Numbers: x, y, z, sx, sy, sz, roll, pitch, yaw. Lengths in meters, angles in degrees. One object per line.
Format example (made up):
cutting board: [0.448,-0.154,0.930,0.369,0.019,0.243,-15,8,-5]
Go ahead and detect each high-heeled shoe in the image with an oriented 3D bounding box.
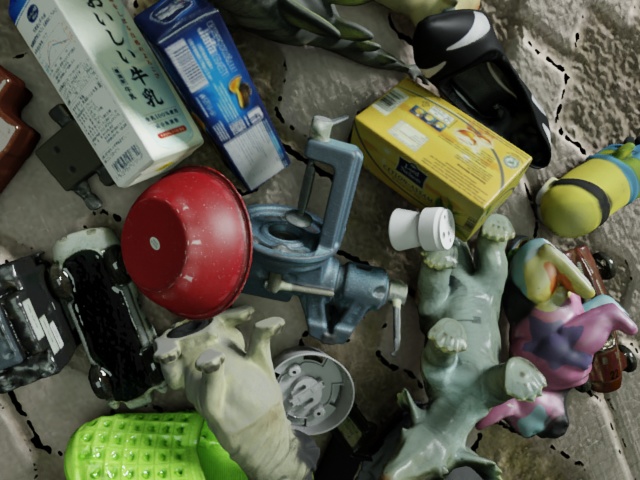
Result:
high-heeled shoe: [0.178,-0.144,0.565,0.248,0.086,0.145,-6,71,-53]

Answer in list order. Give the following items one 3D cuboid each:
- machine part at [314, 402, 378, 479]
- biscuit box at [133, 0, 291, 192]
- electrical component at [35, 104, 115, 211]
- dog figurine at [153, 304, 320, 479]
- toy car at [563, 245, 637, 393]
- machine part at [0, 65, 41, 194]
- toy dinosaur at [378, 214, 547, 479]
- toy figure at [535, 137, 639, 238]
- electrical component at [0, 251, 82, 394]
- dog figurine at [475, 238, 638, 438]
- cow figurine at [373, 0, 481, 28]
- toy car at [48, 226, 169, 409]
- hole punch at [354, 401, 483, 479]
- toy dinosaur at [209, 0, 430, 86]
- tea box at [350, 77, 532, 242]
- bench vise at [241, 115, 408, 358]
machine part: [0.021,0.259,0.637,0.039,0.084,0.138,16,99,-38]
biscuit box: [-0.096,-0.137,0.523,0.059,0.063,0.202,-37,144,-8]
electrical component: [-0.244,-0.092,0.563,0.078,0.045,0.102,-38,100,19]
dog figurine: [-0.091,0.179,0.569,0.121,0.172,0.190,-21,107,-29]
toy car: [0.363,0.108,0.713,0.089,0.053,0.202,-16,99,-8]
machine part: [-0.395,-0.109,0.504,0.201,0.087,0.201,36,86,-14]
toy dinosaur: [0.154,0.103,0.610,0.131,0.192,0.405,14,50,4]
toy figure: [0.357,-0.069,0.678,0.180,0.089,0.082,-27,93,-8]
electrical component: [-0.288,0.076,0.517,0.058,0.134,0.114,-22,98,-9]
dog figurine: [0.252,0.129,0.649,0.191,0.108,0.219,45,105,10]
cow figurine: [0.090,-0.289,0.593,0.195,0.085,0.127,13,73,-15]
toy car: [-0.222,0.086,0.573,0.073,0.056,0.201,-18,101,-6]
hole punch: [0.124,0.273,0.661,0.142,0.092,0.116,-45,76,-5]
toy dinosaur: [-0.051,-0.244,0.518,0.471,0.199,0.105,8,105,-46]
tea box: [0.126,-0.091,0.586,0.170,0.068,0.098,42,65,18]
bench vise: [0.001,-0.006,0.566,0.224,0.129,0.240,17,117,8]
